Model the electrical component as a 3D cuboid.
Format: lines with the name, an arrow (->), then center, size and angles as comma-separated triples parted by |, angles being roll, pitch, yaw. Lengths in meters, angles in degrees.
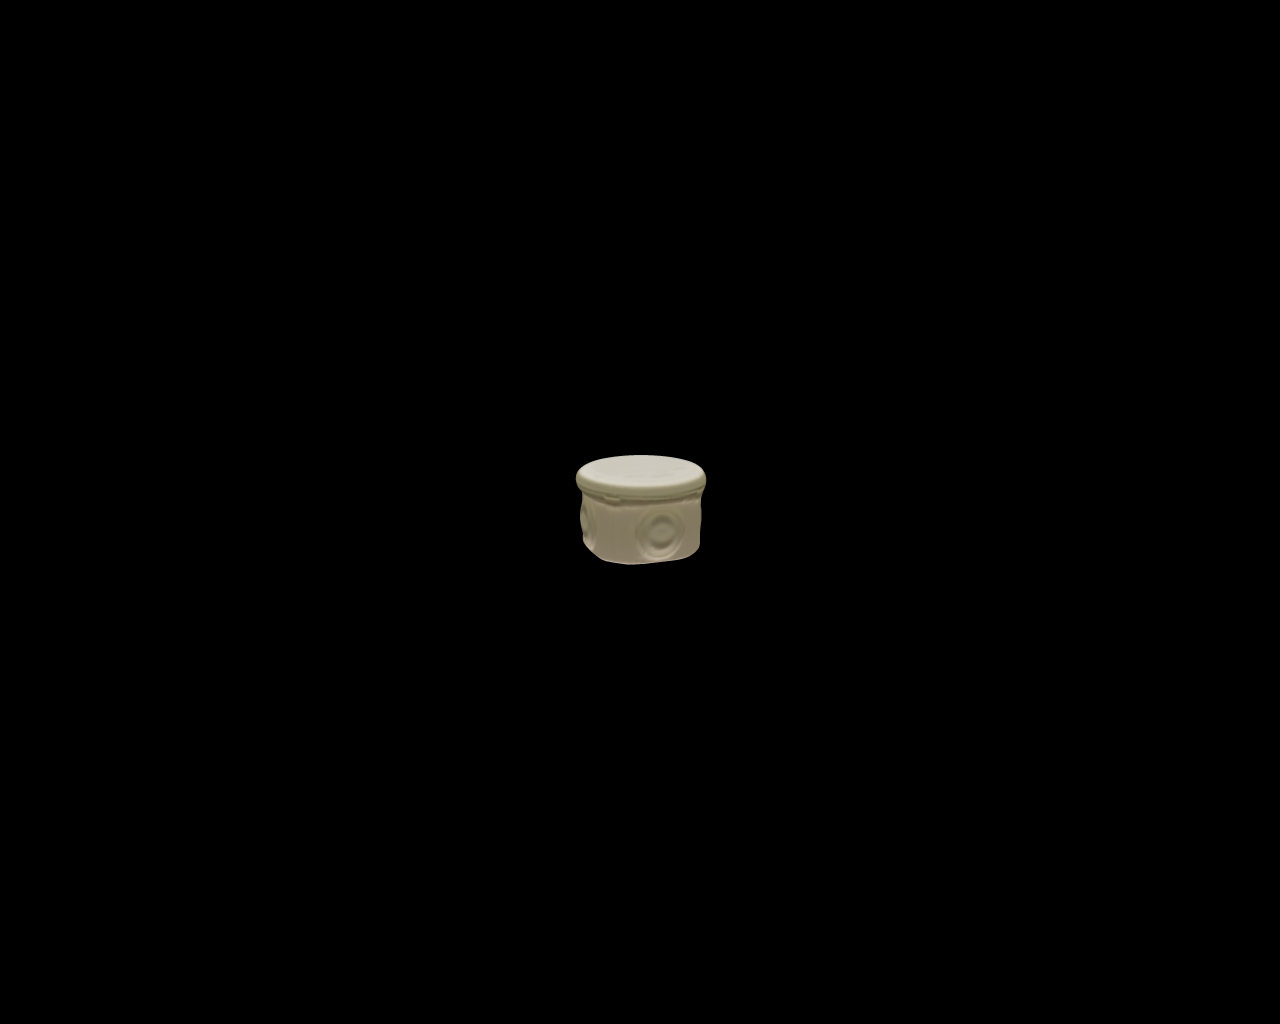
electrical component -> 0.001, -0.003, 0.650 | 0.080, 0.051, 0.080 | 0, 16, 0
